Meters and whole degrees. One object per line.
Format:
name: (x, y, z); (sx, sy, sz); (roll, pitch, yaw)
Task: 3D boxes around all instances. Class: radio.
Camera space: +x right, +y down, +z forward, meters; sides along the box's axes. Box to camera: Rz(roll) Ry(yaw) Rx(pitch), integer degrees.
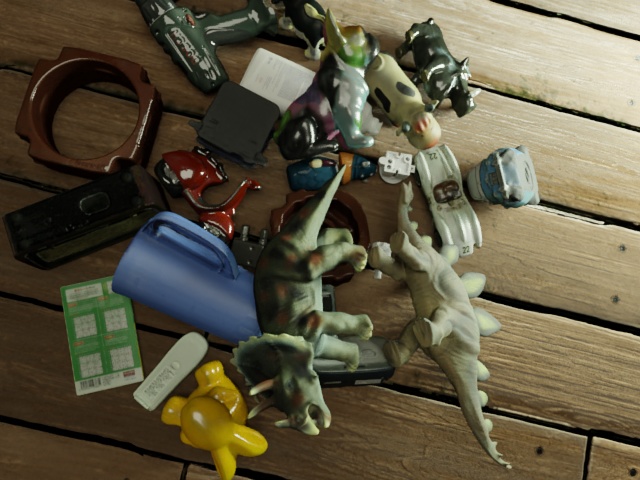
radio: (-0.361, -0.033, 0.850); (0.230, 0.131, 0.073); (-24, 82, -8)

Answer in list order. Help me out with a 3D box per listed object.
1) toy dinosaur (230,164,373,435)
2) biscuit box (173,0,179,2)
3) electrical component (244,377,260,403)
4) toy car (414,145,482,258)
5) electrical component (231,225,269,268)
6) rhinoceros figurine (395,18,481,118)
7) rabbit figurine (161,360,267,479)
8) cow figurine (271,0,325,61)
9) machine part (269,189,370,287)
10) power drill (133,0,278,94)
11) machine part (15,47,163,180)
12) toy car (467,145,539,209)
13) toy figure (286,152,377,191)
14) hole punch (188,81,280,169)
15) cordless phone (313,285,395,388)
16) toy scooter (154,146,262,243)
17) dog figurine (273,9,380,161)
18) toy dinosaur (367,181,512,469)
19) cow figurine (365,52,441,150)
toy dinosaur: (-0.032, 0.073, 0.777); (0.192, 0.131, 0.405); (2, 65, -15)
biscuit box: (-0.239, -0.498, 0.972); (0.203, 0.063, 0.059); (-38, 85, -10)
electrical component: (-0.081, 0.217, 0.877); (0.102, 0.045, 0.078); (-16, 54, -10)
toy car: (0.222, -0.067, 0.940); (0.073, 0.056, 0.201); (-17, 82, -7)
electrical component: (-0.117, 0.023, 0.903); (0.063, 0.021, 0.094); (13, 95, 15)
rhinoceros figurine: (0.217, -0.308, 0.977); (0.112, 0.073, 0.190); (-23, 81, -19)
rabbit figurine: (-0.163, 0.273, 0.795); (0.122, 0.173, 0.162); (-35, 81, -13)
cow figurine: (-0.040, -0.412, 0.956); (0.068, 0.098, 0.167); (-38, 85, -3)
machine part: (-0.002, -0.003, 0.901); (0.179, 0.056, 0.179); (1, 70, -3)
power drill: (-0.190, -0.388, 0.929); (0.207, 0.086, 0.231); (-32, 101, -18)
machine part: (-0.379, -0.204, 0.901); (0.201, 0.087, 0.201); (13, 80, -4)
toy car: (0.308, -0.100, 0.925); (0.103, 0.161, 0.109); (-15, 88, 37)
toy figure: (0.021, -0.120, 0.929); (0.154, 0.064, 0.057); (-11, 88, -9)
hole punch: (-0.138, -0.185, 0.909); (0.142, 0.092, 0.116); (29, 76, -7)
cordless phone: (0.043, 0.146, 0.887); (0.147, 0.088, 0.184); (-2, 62, -5)
toy scooter: (-0.181, -0.089, 0.903); (0.135, 0.075, 0.184); (-36, 88, -10)
dog figurine: (0.008, -0.247, 0.864); (0.192, 0.108, 0.219); (-10, 97, 1)
toy dinosaur: (0.197, 0.132, 0.843); (0.198, 0.105, 0.471); (-3, 77, -38)
cow figurine: (0.139, -0.239, 0.922); (0.085, 0.127, 0.195); (-37, 84, 11)
